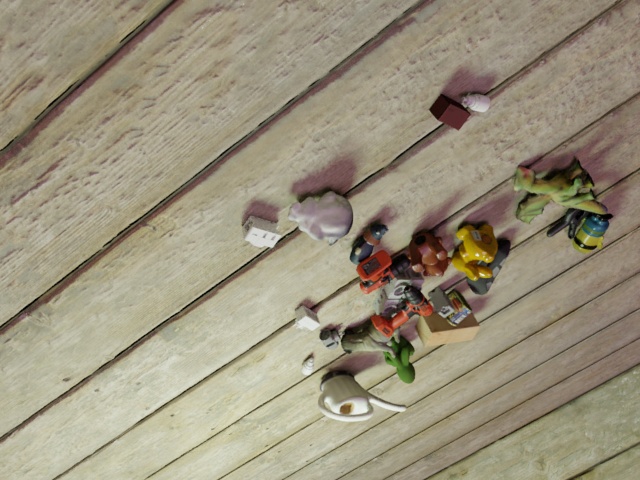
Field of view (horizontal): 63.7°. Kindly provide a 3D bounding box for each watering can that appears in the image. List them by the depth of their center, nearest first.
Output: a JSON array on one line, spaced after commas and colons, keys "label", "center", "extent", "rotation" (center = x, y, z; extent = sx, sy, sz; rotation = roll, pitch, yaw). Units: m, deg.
[{"label": "watering can", "center": [0.141, 0.602, 1.966], "extent": [0.347, 0.228, 0.102], "rotation": [4, 113, -25]}]

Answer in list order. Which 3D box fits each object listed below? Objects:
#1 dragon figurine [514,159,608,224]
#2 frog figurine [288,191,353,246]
[{"label": "dragon figurine", "center": [0.733, -0.125, 1.616], "extent": [0.240, 0.125, 0.405], "rotation": [-27, 137, 30]}, {"label": "frog figurine", "center": [0.004, -0.068, 1.348], "extent": [0.158, 0.123, 0.138], "rotation": [28, 85, -29]}]
